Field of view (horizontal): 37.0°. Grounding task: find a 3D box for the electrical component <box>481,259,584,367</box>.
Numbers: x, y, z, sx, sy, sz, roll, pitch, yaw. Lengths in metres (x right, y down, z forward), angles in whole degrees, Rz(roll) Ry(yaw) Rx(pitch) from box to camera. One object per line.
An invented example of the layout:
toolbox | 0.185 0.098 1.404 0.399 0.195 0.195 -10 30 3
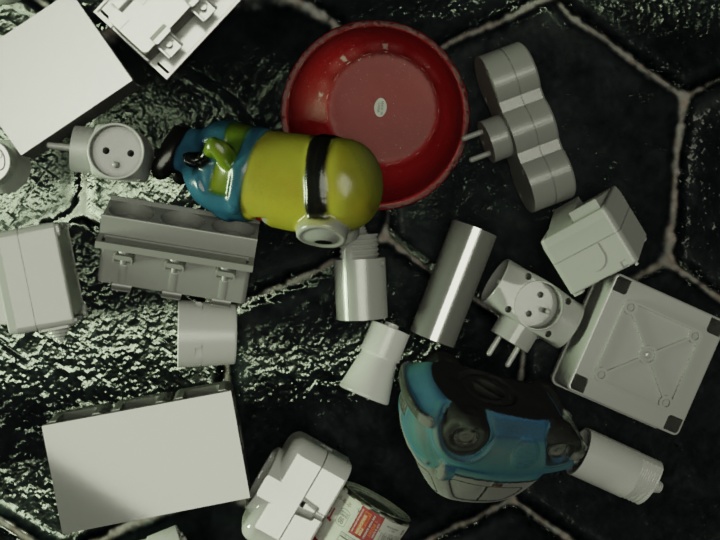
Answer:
electrical component | 0.137 0.044 0.911 0.077 0.044 0.079 32 89 -6

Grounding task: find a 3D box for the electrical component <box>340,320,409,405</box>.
electrical component | 0.015 0.075 0.903 0.044 0.044 0.065 23 85 -6

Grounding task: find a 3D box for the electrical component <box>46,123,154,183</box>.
electrical component | -0.207 -0.094 0.854 0.079 0.077 0.043 6 92 -6

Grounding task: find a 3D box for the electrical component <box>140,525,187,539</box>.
electrical component | -0.174 0.239 0.892 0.065 0.044 0.044 -21 95 -9

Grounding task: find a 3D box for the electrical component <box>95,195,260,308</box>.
electrical component | -0.146 -0.014 0.867 0.121 0.078 0.063 9 114 -6

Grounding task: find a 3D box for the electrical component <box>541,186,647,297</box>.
electrical component | 0.194 -0.030 0.893 0.062 0.096 0.061 -30 95 25

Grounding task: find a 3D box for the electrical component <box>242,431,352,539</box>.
electrical component | -0.057 0.186 0.894 0.059 0.054 0.095 31 89 -6

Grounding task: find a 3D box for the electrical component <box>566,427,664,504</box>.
electrical component | 0.224 0.172 0.927 0.081 0.043 0.043 25 90 -6

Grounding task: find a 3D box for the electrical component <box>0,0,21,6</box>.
electrical component | -0.287 -0.235 0.855 0.040 0.046 0.040 0 93 -6

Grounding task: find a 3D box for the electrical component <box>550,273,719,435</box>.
electrical component | 0.236 0.069 0.917 0.109 0.056 0.108 24 90 -6

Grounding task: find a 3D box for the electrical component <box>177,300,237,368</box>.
electrical component | -0.126 0.052 0.882 0.047 0.055 0.055 1 93 -9

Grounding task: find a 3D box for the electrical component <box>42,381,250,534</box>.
electrical component | -0.171 0.150 0.877 0.150 0.062 0.089 -10 94 -5

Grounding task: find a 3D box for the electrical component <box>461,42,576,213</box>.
electrical component | 0.122 -0.113 0.899 0.074 0.052 0.138 -21 95 -4

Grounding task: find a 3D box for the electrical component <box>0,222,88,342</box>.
electrical component | -0.259 0.013 0.862 0.061 0.062 0.096 -11 94 -5

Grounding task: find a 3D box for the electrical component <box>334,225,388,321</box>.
electrical component | 0.000 0.000 0.896 0.043 0.043 0.081 -3 93 -6

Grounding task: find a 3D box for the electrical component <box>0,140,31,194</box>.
electrical component | -0.289 -0.084 0.852 0.044 0.065 0.044 0 92 -7

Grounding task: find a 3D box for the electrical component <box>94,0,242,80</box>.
electrical component | -0.144 -0.225 0.861 0.079 0.063 0.121 43 88 -6
